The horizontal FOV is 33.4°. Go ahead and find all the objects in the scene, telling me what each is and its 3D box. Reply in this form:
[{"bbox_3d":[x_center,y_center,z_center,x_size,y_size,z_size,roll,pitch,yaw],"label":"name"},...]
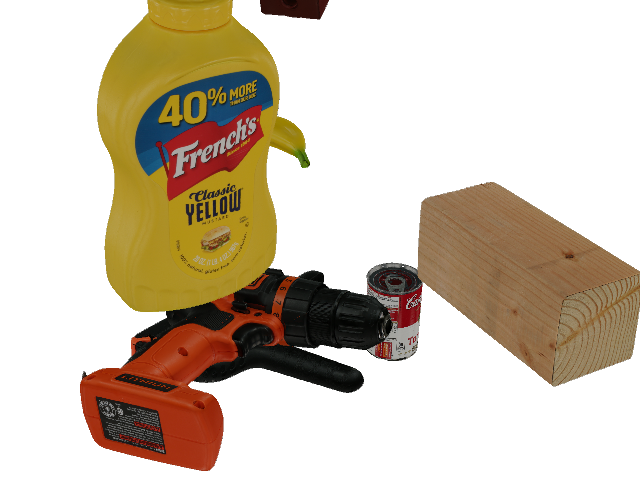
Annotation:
[{"bbox_3d":[-0.101,-0.130,1.311,0.198,0.037,0.069,6,40,15],"label":"banana"},{"bbox_3d":[-0.067,-0.058,0.552,0.096,0.192,0.058,-18,39,-28],"label":"mustard bottle"},{"bbox_3d":[-0.062,0.082,0.749,0.185,0.057,0.187,5,27,26],"label":"power drill"},{"bbox_3d":[0.088,0.088,1.306,0.068,0.102,0.068,1,30,-1],"label":"soup can"},{"bbox_3d":[-0.021,-0.226,0.864,0.053,0.051,0.078,8,-38,13],"label":"foam brick"},{"bbox_3d":[-0.069,0.097,0.998,0.209,0.036,0.165,-10,37,-18],"label":"clamp"},{"bbox_3d":[0.183,0.032,0.970,0.090,0.090,0.206,-14,31,-25],"label":"wood block"}]
